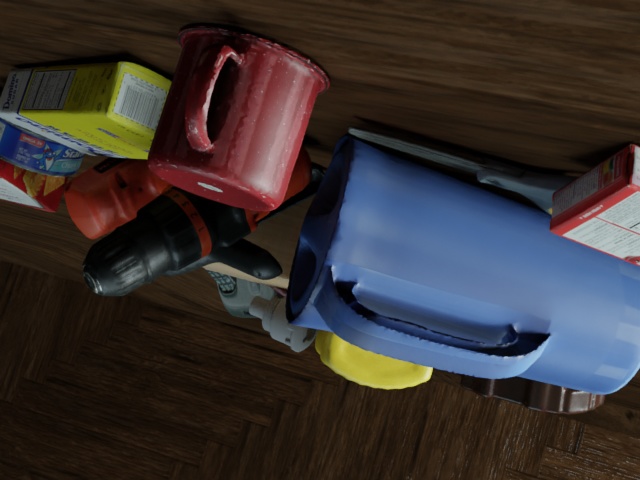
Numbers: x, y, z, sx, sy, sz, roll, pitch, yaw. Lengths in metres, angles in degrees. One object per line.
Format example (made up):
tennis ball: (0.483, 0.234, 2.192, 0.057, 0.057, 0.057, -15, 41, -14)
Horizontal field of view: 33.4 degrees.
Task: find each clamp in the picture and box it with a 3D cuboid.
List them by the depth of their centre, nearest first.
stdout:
clamp: (-0.081, -0.001, 0.832, 0.172, 0.120, 0.039, -16, 117, 24)

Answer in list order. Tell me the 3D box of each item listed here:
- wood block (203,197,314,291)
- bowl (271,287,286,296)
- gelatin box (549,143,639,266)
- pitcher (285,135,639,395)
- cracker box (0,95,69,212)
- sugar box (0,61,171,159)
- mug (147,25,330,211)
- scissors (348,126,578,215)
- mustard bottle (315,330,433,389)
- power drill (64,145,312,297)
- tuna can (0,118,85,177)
wood block: (-0.006, 0.000, 0.914, 0.206, 0.090, 0.090, 14, 171, 16)
bowl: (0.017, 0.023, 1.041, 0.162, 0.055, 0.162, 19, 155, 9)
gelatin box: (0.188, -0.015, 0.606, 0.089, 0.030, 0.073, 19, 154, -17)
pitcher: (0.105, 0.032, 0.730, 0.242, 0.149, 0.145, 17, 164, -9)
cracker box: (-0.346, -0.098, 1.005, 0.164, 0.072, 0.213, 15, 170, 8)
sugar box: (-0.155, -0.091, 0.776, 0.093, 0.048, 0.177, 24, 168, -38)
mug: (-0.052, -0.069, 0.605, 0.093, 0.081, 0.117, 16, 171, 10)
scissors: (0.121, -0.036, 0.692, 0.202, 0.016, 0.096, 15, 171, 16)
mustard bottle: (0.044, 0.098, 0.989, 0.096, 0.058, 0.191, 8, 178, -3)
power drill: (-0.120, -0.025, 0.792, 0.188, 0.184, 0.057, 15, 130, 54)
tuna can: (-0.236, -0.086, 0.886, 0.086, 0.034, 0.086, 23, -164, -7)
